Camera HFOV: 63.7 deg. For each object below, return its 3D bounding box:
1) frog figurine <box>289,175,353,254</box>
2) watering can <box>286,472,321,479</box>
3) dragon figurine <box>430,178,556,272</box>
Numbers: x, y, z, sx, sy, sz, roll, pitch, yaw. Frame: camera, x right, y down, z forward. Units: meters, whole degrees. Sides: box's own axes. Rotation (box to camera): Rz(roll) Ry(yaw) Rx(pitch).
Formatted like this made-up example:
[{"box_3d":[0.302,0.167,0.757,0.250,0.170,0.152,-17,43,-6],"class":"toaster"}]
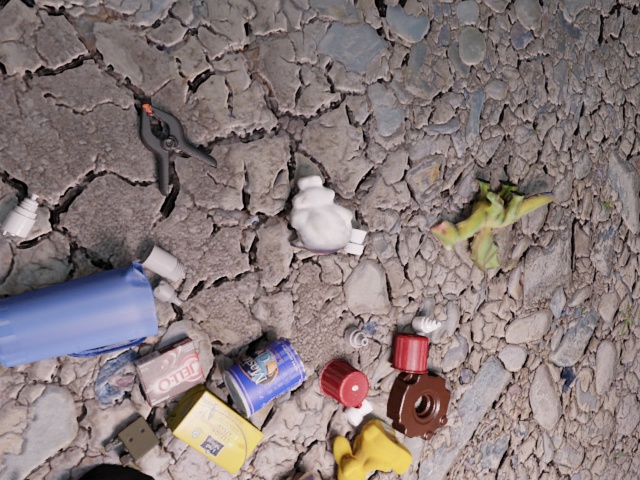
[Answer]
[{"box_3d":[0.003,-0.055,1.088,0.137,0.124,0.157,0,106,-10],"class":"frog figurine"},{"box_3d":[-0.062,0.645,1.102,0.350,0.104,0.221,-32,108,-16],"class":"watering can"},{"box_3d":[0.473,-0.033,1.387,0.410,0.124,0.240,4,108,-28],"class":"dragon figurine"}]
